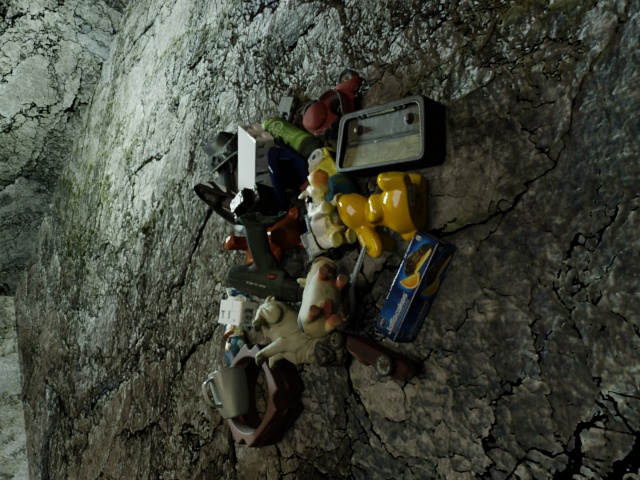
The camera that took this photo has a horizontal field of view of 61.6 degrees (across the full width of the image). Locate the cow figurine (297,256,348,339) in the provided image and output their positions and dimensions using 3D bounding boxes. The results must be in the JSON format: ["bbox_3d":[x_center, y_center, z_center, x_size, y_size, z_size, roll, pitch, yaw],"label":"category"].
[{"bbox_3d":[0.001,0.114,1.098,0.127,0.085,0.195,-54,19,44],"label":"cow figurine"}]

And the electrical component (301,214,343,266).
[{"bbox_3d":[-0.002,-0.004,1.204,0.075,0.047,0.119,-29,58,18],"label":"electrical component"}]

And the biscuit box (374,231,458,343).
[{"bbox_3d":[0.173,0.089,0.983,0.063,0.059,0.202,34,106,48],"label":"biscuit box"}]

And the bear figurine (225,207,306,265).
[{"bbox_3d":[-0.121,0.008,1.298,0.196,0.132,0.120,-32,73,46],"label":"bear figurine"}]

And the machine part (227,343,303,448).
[{"bbox_3d":[-0.137,0.358,1.252,0.201,0.087,0.202,-58,45,22],"label":"machine part"}]

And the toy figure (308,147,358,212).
[{"bbox_3d":[0.033,-0.127,1.190,0.082,0.089,0.180,-40,60,20],"label":"toy figure"}]

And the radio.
[{"bbox_3d":[0.138,-0.204,1.082,0.230,0.073,0.131,-2,83,45],"label":"radio"}]

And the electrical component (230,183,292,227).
[{"bbox_3d":[-0.155,-0.083,1.352,0.115,0.134,0.058,-45,49,35],"label":"electrical component"}]

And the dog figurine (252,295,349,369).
[{"bbox_3d":[-0.033,0.191,1.145,0.191,0.121,0.172,-11,80,15],"label":"dog figurine"}]

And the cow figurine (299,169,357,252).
[{"bbox_3d":[0.006,-0.060,1.121,0.098,0.068,0.167,-18,91,53],"label":"cow figurine"}]

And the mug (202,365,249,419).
[{"bbox_3d":[-0.205,0.342,1.194,0.081,0.109,0.107,-29,72,34],"label":"mug"}]

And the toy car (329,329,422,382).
[{"bbox_3d":[0.099,0.215,1.012,0.202,0.089,0.053,16,97,50],"label":"toy car"}]

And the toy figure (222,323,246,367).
[{"bbox_3d":[-0.217,0.262,1.384,0.155,0.058,0.064,-105,4,-45],"label":"toy figure"}]

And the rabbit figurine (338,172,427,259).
[{"bbox_3d":[0.117,-0.051,1.044,0.173,0.122,0.162,-1,102,29],"label":"rabbit figurine"}]

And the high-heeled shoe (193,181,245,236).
[{"bbox_3d":[-0.246,-0.079,1.446,0.086,0.145,0.249,-60,41,20],"label":"high-heeled shoe"}]

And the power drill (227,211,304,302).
[{"bbox_3d":[-0.104,0.039,1.217,0.232,0.086,0.207,2,111,20],"label":"power drill"}]

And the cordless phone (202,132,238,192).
[{"bbox_3d":[-0.265,-0.211,1.572,0.147,0.088,0.184,-29,71,41],"label":"cordless phone"}]

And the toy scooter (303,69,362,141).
[{"bbox_3d":[0.038,-0.290,1.233,0.184,0.075,0.135,-40,56,31],"label":"toy scooter"}]

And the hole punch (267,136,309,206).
[{"bbox_3d":[-0.087,-0.158,1.288,0.092,0.142,0.116,-32,47,-16],"label":"hole punch"}]

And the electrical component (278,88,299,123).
[{"bbox_3d":[-0.082,-0.358,1.427,0.063,0.021,0.094,17,92,50],"label":"electrical component"}]
